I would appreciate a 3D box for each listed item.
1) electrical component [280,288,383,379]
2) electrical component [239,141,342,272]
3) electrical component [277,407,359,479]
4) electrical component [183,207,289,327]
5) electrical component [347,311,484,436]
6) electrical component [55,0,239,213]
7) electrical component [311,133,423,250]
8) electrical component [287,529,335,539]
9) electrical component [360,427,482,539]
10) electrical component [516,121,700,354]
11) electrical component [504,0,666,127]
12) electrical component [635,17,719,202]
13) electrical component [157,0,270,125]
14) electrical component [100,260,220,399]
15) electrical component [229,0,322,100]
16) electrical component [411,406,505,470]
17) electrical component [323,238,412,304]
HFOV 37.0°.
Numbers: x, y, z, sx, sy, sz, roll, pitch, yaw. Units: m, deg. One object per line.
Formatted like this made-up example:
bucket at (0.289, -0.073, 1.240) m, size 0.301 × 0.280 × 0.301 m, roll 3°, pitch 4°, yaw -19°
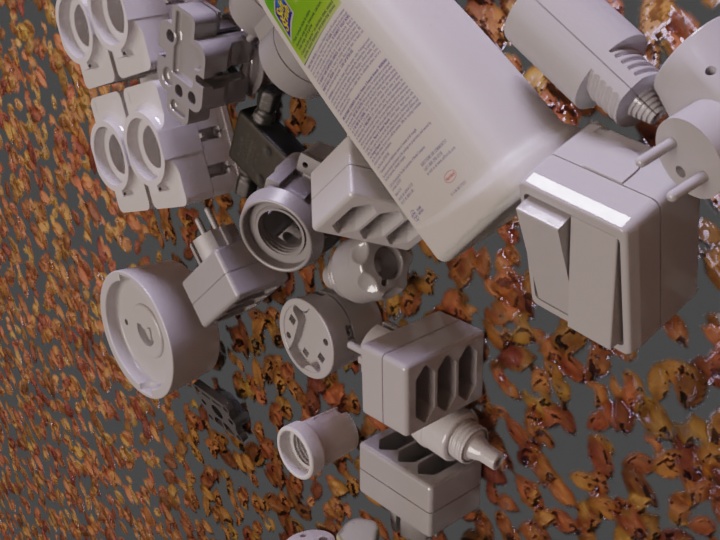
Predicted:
electrical component at (-0.018, 0.038, 0.711) m, size 0.055 × 0.047 × 0.055 m, roll 26°, pitch 125°, yaw 42°
electrical component at (-0.040, -0.035, 0.682) m, size 0.058 × 0.057 × 0.078 m, roll 28°, pitch 131°, yaw 11°
electrical component at (-0.029, 0.122, 0.766) m, size 0.040 × 0.046 × 0.040 m, roll 26°, pitch 125°, yaw 42°
electrical component at (-0.100, -0.009, 0.790) m, size 0.066 × 0.047 × 0.076 m, roll -37°, pitch 77°, yaw 52°
electrical component at (0.025, 0.055, 0.650) m, size 0.077 × 0.066 × 0.047 m, roll 24°, pitch 125°, yaw 44°
electrical component at (-0.158, -0.140, 0.789) m, size 0.105 × 0.060 × 0.186 m, roll -1°, pitch 106°, yaw 51°
electrical component at (0.010, -0.060, 0.622) m, size 0.047 × 0.066 × 0.076 m, roll -39°, pitch 47°, yaw 51°
electrical component at (-0.035, 0.235, 0.829) m, size 0.045 × 0.045 × 0.055 m, roll 11°, pitch 115°, yaw 48°
electrical component at (0.038, 0.148, 0.694) m, size 0.066 × 0.047 × 0.076 m, roll 25°, pitch 125°, yaw 42°
electrical component at (0.115, -0.008, 0.499) m, size 0.062 × 0.061 × 0.096 m, roll 32°, pitch 149°, yaw 39°
electrical component at (0.109, -0.097, 0.494) m, size 0.081 × 0.043 × 0.043 m, roll 50°, pitch 139°, yaw 23°
electrical component at (0.148, -0.054, 0.438) m, size 0.077 × 0.079 × 0.043 m, roll 53°, pitch 162°, yaw 20°
electrical component at (-0.095, -0.140, 0.714) m, size 0.058 × 0.057 × 0.078 m, roll 39°, pitch 134°, yaw 34°
electrical component at (-0.157, 0.044, 0.874) m, size 0.108 × 0.060 × 0.108 m, roll 26°, pitch 126°, yaw 42°
electrical component at (-0.056, -0.166, 0.657) m, size 0.074 × 0.052 × 0.138 m, roll -32°, pitch 81°, yaw 52°
electrical component at (0.061, 0.101, 0.655) m, size 0.061 × 0.035 × 0.035 m, roll 30°, pitch 128°, yaw 37°
electrical component at (0.000, 0.000, 0.675) m, size 0.062 × 0.043 × 0.043 m, roll -14°, pitch 95°, yaw 54°
